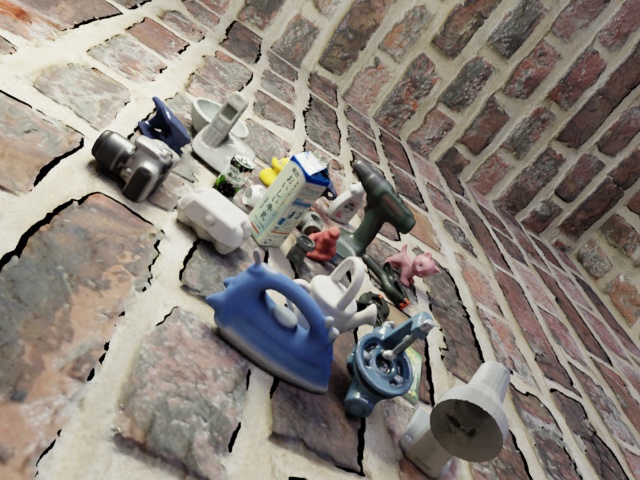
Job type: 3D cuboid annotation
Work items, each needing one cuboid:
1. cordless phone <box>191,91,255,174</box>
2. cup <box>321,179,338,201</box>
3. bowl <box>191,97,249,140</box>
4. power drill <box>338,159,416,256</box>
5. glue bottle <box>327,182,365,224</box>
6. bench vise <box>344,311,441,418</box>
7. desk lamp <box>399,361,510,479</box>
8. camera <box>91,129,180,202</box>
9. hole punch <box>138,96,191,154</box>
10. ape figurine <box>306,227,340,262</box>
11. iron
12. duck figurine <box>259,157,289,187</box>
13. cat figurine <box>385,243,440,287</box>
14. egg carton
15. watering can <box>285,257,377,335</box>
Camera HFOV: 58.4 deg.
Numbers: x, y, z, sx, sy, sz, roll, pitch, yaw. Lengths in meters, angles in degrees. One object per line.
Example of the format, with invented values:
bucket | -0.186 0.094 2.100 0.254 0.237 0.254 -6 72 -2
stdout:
cordless phone | -0.209 -0.251 1.385 0.147 0.185 0.094 38 23 -2
cup | -0.015 -0.130 1.565 0.117 0.095 0.092 43 23 11
bowl | -0.276 -0.299 1.513 0.168 0.074 0.167 32 24 -16
power drill | 0.128 -0.070 1.519 0.229 0.208 0.076 38 23 -2
glue bottle | 0.095 -0.123 1.614 0.078 0.173 0.037 19 30 -39
bench vise | 0.120 0.184 1.021 0.122 0.219 0.207 29 24 -20
desk lamp | 0.235 0.306 0.976 0.118 0.213 0.204 42 23 9
camera | -0.357 -0.163 1.110 0.137 0.100 0.143 35 23 -9
hole punch | -0.350 -0.267 1.325 0.101 0.091 0.108 8 38 -51
ape figurine | 0.012 0.005 1.358 0.077 0.092 0.076 42 23 8
iron | -0.054 0.135 0.956 0.258 0.141 0.119 38 23 -2
duck figurine | -0.100 -0.175 1.533 0.104 0.086 0.077 38 23 -1
cat figurine | 0.263 0.065 1.587 0.127 0.117 0.067 47 24 20
egg carton | -0.210 -0.041 1.142 0.150 0.069 0.107 38 23 -1
watering can | 0.024 0.113 1.045 0.173 0.194 0.100 17 31 -41
